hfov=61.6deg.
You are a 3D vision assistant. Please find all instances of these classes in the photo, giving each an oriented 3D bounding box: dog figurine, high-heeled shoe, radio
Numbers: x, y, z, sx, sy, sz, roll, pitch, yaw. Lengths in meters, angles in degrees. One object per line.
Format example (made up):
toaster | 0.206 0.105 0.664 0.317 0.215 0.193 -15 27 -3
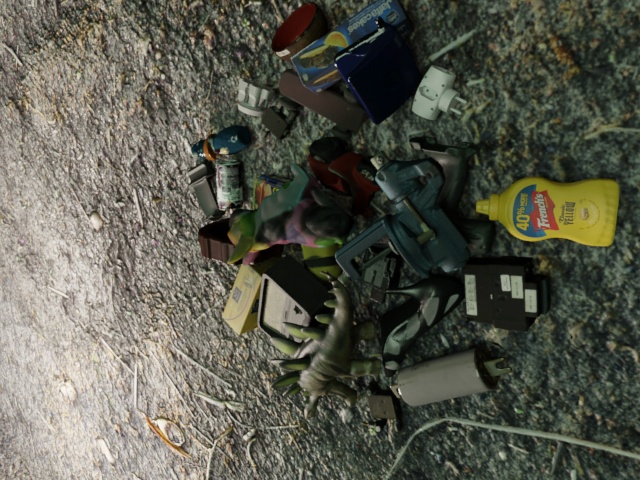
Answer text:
dog figurine | -0.065 -0.016 0.973 0.219 0.108 0.192 -46 76 10
high-heeled shoe | 0.188 0.165 0.999 0.145 0.086 0.248 1 126 4
radio | -0.055 0.145 1.091 0.131 0.073 0.229 40 149 18

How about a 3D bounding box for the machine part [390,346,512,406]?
machine part | 0.228 0.247 0.971 0.243 0.079 0.079 -26 88 38

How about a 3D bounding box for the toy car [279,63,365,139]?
toy car | 0.004 -0.261 0.998 0.202 0.053 0.089 33 118 26

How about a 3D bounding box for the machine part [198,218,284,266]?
machine part | -0.163 0.001 1.121 0.180 0.179 0.056 15 113 32

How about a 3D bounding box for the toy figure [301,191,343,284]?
toy figure | -0.006 -0.003 1.056 0.082 0.089 0.180 -1 106 41

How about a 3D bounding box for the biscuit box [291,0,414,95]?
biscuit box | 0.054 -0.327 0.902 0.203 0.063 0.059 -29 78 21

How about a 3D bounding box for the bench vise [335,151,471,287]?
bench vise | 0.111 -0.016 0.852 0.240 0.129 0.223 -37 102 20

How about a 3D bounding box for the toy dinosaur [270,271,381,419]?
toy dinosaur | 0.010 0.213 1.000 0.105 0.198 0.470 -106 24 -44

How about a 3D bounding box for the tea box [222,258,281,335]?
tea box | -0.138 0.116 1.178 0.068 0.098 0.169 41 125 26

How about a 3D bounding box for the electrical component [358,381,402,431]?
electrical component | 0.121 0.340 1.092 0.078 0.045 0.102 -1 102 37

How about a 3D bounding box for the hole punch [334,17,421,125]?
hole punch | 0.097 -0.263 0.857 0.116 0.092 0.142 -29 130 16

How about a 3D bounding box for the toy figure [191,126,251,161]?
toy figure | -0.219 -0.205 1.166 0.155 0.064 0.057 -11 111 36

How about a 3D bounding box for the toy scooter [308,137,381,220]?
toy scooter | 0.053 -0.108 0.994 0.184 0.075 0.135 29 145 38

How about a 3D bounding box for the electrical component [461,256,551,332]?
electrical component | 0.305 0.086 0.882 0.134 0.058 0.114 4 107 34

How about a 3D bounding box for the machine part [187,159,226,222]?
machine part | -0.262 -0.111 1.241 0.084 0.039 0.138 -17 92 32

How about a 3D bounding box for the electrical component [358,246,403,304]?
electrical component | 0.111 0.069 1.021 0.075 0.048 0.119 28 116 27

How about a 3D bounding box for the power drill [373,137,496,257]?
power drill | 0.182 -0.068 0.912 0.232 0.086 0.207 12 106 31

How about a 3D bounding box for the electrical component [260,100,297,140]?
electrical component | -0.086 -0.236 1.089 0.063 0.021 0.094 47 124 15
